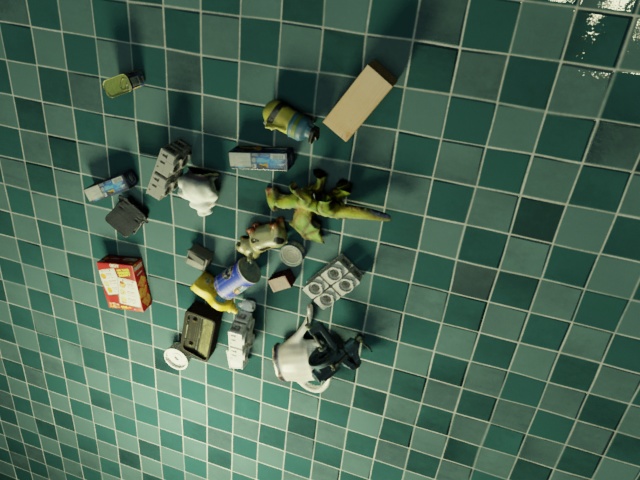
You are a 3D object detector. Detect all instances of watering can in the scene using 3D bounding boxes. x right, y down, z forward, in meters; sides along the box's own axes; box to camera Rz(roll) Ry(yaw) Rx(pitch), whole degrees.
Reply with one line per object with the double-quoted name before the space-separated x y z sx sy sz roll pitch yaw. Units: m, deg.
"watering can" -0.074 0.404 1.895 0.223 0.105 0.345 -10 100 19

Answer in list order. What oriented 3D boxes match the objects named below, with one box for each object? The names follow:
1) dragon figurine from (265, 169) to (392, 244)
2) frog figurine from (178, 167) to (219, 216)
"dragon figurine" 0.005 -0.083 1.640 0.411 0.125 0.237 28 139 6
"frog figurine" -0.406 -0.152 1.717 0.137 0.124 0.157 7 108 -6
